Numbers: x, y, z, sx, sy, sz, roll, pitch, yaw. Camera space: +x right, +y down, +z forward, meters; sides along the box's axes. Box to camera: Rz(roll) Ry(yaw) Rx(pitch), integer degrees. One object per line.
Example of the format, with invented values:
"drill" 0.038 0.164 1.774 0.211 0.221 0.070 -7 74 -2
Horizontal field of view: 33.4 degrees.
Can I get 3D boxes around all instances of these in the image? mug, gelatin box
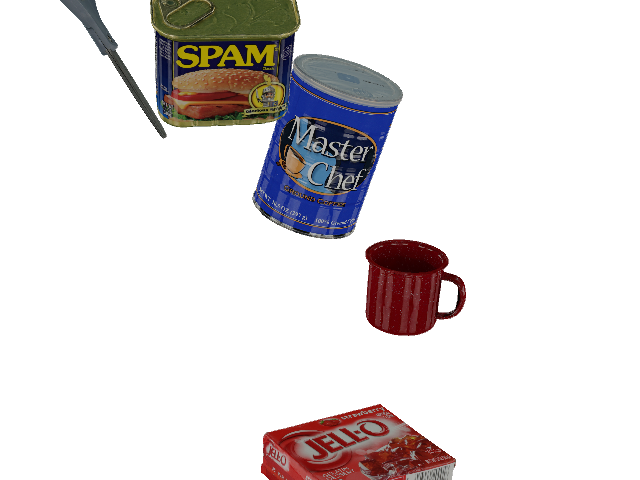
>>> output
"mug" 0.105 0.056 1.198 0.117 0.081 0.093 10 24 14
"gelatin box" 0.021 0.130 0.618 0.089 0.030 0.073 -7 23 -34

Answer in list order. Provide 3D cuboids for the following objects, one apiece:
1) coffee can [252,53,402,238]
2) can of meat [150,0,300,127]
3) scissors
"coffee can" 0.005 -0.087 0.983 0.102 0.140 0.103 15 25 -8
"can of meat" -0.069 -0.129 0.760 0.102 0.057 0.084 -3 -42 -10
"scissors" -0.192 -0.187 0.937 0.016 0.201 0.096 -29 28 12
